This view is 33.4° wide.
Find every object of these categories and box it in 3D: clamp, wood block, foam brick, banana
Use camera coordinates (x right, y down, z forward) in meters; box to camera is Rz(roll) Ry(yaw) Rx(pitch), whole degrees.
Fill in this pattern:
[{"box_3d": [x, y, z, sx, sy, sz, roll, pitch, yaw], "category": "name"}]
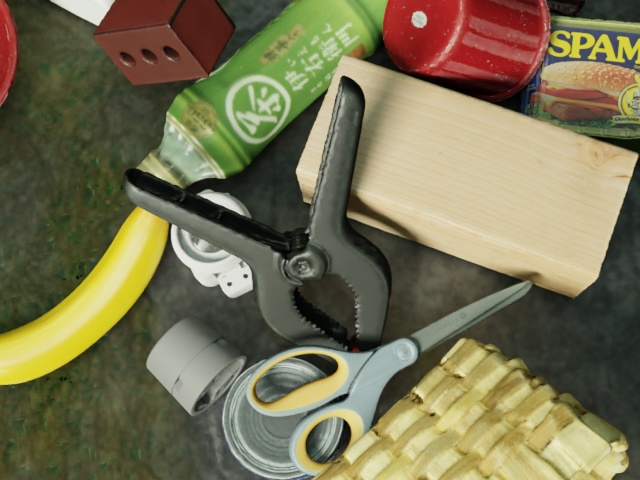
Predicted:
[{"box_3d": [-0.005, 0.001, 0.696, 0.165, 0.036, 0.210, -27, 116, 18], "category": "clamp"}, {"box_3d": [0.097, -0.042, 0.736, 0.206, 0.090, 0.091, 20, 80, 7], "category": "wood block"}, {"box_3d": [-0.111, -0.148, 0.758, 0.078, 0.053, 0.051, 0, 54, 37], "category": "foam brick"}, {"box_3d": [-0.174, 0.046, 0.750, 0.198, 0.069, 0.037, -35, 43, -2], "category": "banana"}]

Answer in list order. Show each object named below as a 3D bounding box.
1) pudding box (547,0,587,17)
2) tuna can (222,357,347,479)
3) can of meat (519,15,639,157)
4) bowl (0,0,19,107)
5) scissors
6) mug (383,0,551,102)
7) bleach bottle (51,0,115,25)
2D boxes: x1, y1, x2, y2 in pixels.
[{"box_3d": [0.155, -0.228, 0.799, 0.113, 0.039, 0.090, 19, 79, 6], "category": "pudding box"}, {"box_3d": [-0.024, 0.123, 0.737, 0.086, 0.034, 0.086, -1, 78, 4], "category": "tuna can"}, {"box_3d": [0.193, -0.108, 0.761, 0.102, 0.057, 0.084, 6, 81, 6], "category": "can of meat"}, {"box_3d": [-0.296, -0.127, 0.800, 0.162, 0.055, 0.162, -1, 77, 4], "category": "bowl"}, {"box_3d": [0.052, 0.095, 0.706, 0.202, 0.016, 0.096, -13, 88, 1], "category": "scissors"}, {"box_3d": [0.099, -0.160, 0.742, 0.081, 0.093, 0.117, 5, 87, -39], "category": "mug"}, {"box_3d": [-0.133, -0.290, 0.822, 0.102, 0.068, 0.250, 29, 79, 7], "category": "bleach bottle"}]
